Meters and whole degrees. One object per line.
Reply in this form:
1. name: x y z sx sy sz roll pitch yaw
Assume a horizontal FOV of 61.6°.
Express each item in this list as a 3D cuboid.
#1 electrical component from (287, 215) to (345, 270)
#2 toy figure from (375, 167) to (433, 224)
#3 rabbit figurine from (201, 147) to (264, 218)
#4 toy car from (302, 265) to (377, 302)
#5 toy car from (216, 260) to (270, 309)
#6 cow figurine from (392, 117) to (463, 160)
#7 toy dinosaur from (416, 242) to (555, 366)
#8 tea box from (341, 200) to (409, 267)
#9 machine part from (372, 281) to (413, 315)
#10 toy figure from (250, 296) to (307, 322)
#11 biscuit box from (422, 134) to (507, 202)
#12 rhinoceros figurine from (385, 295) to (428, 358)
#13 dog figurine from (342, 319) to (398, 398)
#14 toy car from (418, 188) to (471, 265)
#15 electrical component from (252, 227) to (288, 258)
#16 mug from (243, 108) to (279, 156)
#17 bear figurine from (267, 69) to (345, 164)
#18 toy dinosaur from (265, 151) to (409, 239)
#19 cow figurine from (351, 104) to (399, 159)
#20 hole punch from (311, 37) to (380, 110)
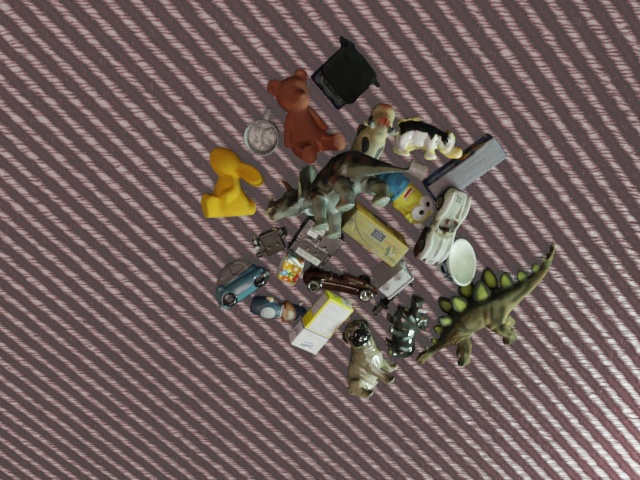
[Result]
1. electrical component: -0.003 -0.004 1.392 0.115 0.058 0.134 34 107 -14
2. toy figure: 0.204 -0.116 1.339 0.180 0.089 0.082 39 103 -5
3. rabbit figurine: -0.221 -0.143 1.316 0.162 0.122 0.173 -7 92 0
4. toy car: 0.054 0.110 1.417 0.202 0.089 0.053 11 112 -3
5. toy car: -0.216 0.106 1.414 0.162 0.109 0.103 -36 90 4
6. cow figurine: 0.265 -0.244 1.299 0.167 0.068 0.098 5 105 -3
7. toy dinosaur: 0.448 0.185 1.439 0.471 0.105 0.198 -35 103 6
8. tea box: 0.136 -0.018 1.365 0.169 0.098 0.068 34 107 -13
9. machine part: 0.194 0.151 1.446 0.139 0.084 0.039 -44 80 2
10. toy figure: -0.113 0.191 1.468 0.154 0.058 0.064 12 148 -6
11. biscuit box: 0.353 -0.174 1.325 0.203 0.059 0.062 -36 108 12
12. rhinoceros figurine: 0.239 0.241 1.474 0.112 0.073 0.190 8 111 -2
13. dog figurine: 0.103 0.331 1.507 0.172 0.121 0.190 -38 92 10
14. toy car: 0.304 -0.030 1.319 0.073 0.056 0.201 13 109 -20
15. electrical component: -0.130 0.003 1.402 0.102 0.045 0.078 -16 108 6
16. mug: -0.134 -0.259 1.272 0.081 0.107 0.109 7 106 -3
17. bear figurine: -0.036 -0.291 1.253 0.120 0.132 0.195 -25 116 -21
18. toy dinosaur: 0.045 -0.131 1.230 0.131 0.192 0.405 7 151 -43
19. cow figurine: 0.118 -0.230 1.271 0.085 0.127 0.194 19 112 -10
20. hole punch: 0.054 -0.377 1.248 0.142 0.092 0.116 47 74 -13
